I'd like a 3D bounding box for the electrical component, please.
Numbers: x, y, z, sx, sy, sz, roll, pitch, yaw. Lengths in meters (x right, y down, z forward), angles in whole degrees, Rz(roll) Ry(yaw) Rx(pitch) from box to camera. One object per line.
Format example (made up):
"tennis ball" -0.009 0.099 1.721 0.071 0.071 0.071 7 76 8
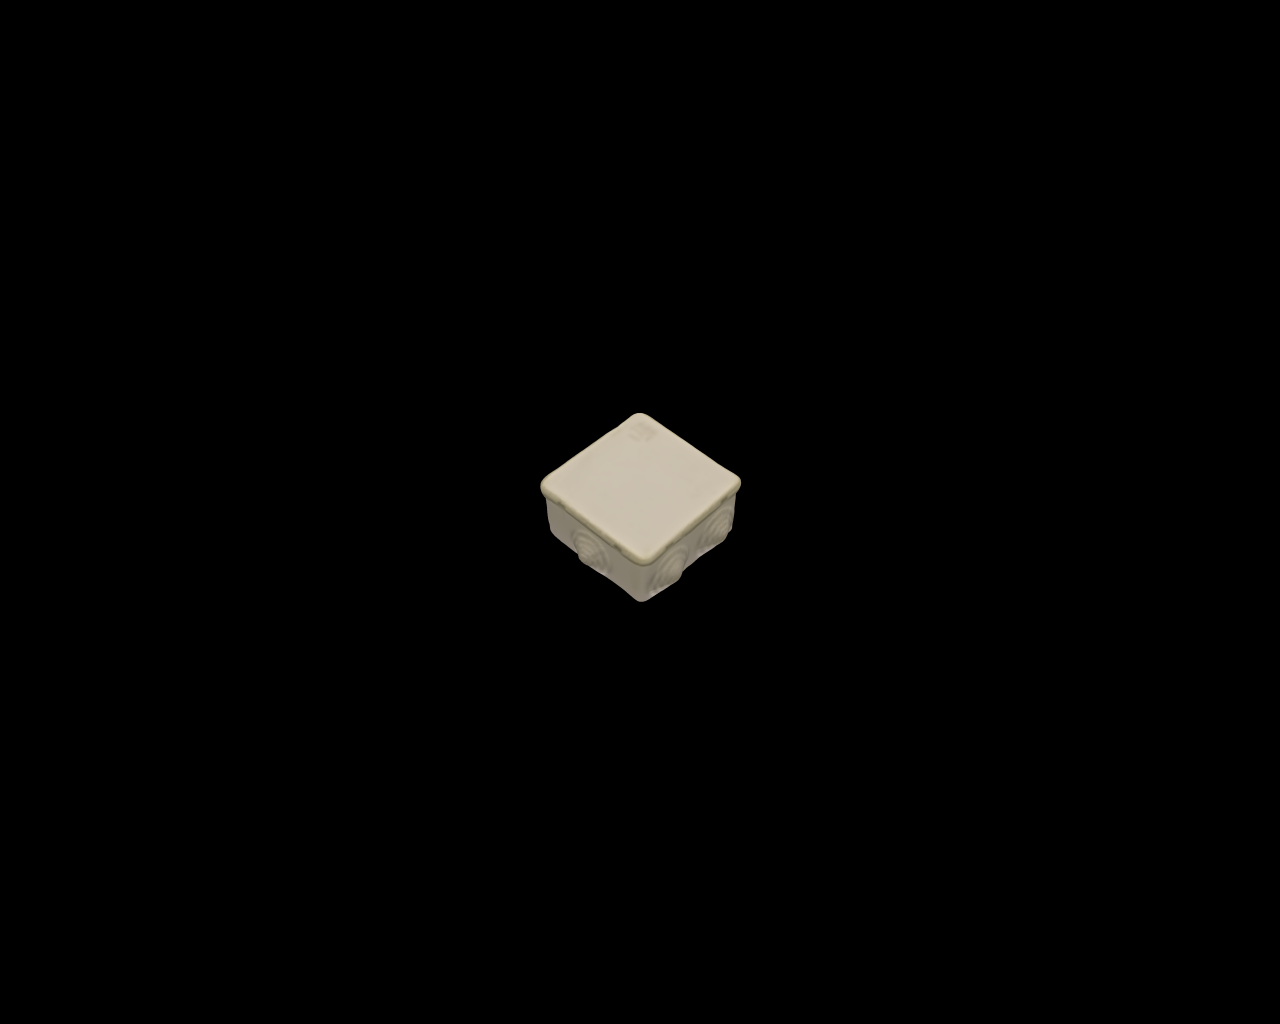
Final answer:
"electrical component" 0.001 -0.003 0.650 0.100 0.048 0.100 36 58 27
